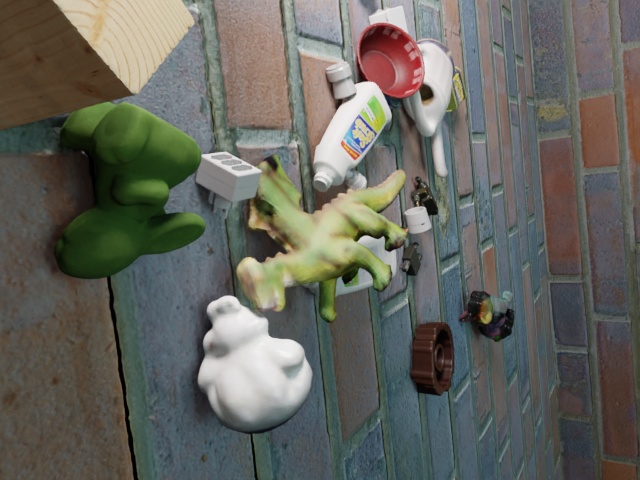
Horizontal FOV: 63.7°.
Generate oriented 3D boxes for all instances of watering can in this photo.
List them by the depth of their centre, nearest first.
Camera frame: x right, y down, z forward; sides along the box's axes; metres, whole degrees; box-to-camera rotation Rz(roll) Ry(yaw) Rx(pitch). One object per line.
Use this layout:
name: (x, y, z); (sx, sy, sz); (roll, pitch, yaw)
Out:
watering can: (0.268, -0.330, 1.243); (0.340, 0.104, 0.229); (58, 41, -44)

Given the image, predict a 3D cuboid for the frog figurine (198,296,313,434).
frog figurine: (-0.085, 0.149, 0.637); (0.125, 0.137, 0.157); (-66, 144, -65)

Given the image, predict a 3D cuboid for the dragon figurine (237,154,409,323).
dragon figurine: (0.002, -0.039, 0.778); (0.240, 0.120, 0.420); (41, 47, -19)
